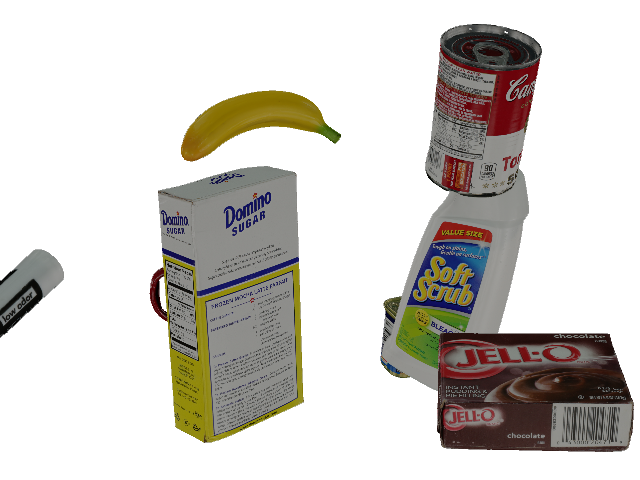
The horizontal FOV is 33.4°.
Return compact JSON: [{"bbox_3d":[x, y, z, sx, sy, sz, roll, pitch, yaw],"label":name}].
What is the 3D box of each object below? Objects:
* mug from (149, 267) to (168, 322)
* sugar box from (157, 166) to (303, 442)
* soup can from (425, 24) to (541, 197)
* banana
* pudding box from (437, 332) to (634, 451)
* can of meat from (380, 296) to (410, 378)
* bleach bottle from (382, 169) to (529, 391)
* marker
[{"bbox_3d":[-0.095,0.048,0.959,0.117,0.081,0.093,-3,19,-8],"label":"mug"},{"bbox_3d":[-0.060,0.043,0.738,0.093,0.176,0.048,-18,23,-41],"label":"sugar box"},{"bbox_3d":[0.111,-0.089,0.740,0.068,0.102,0.068,3,34,-2],"label":"soup can"},{"bbox_3d":[-0.068,-0.122,1.093,0.197,0.037,0.070,-13,51,-37],"label":"banana"},{"bbox_3d":[0.129,0.092,0.662,0.113,0.039,0.090,2,23,5],"label":"pudding box"},{"bbox_3d":[0.125,0.114,1.307,0.101,0.084,0.057,-9,30,-25],"label":"can of meat"},{"bbox_3d":[0.127,0.016,0.969,0.103,0.251,0.067,28,35,30],"label":"bleach bottle"},{"bbox_3d":[-0.153,0.047,0.448,0.020,0.020,0.121,0,36,38],"label":"marker"}]
